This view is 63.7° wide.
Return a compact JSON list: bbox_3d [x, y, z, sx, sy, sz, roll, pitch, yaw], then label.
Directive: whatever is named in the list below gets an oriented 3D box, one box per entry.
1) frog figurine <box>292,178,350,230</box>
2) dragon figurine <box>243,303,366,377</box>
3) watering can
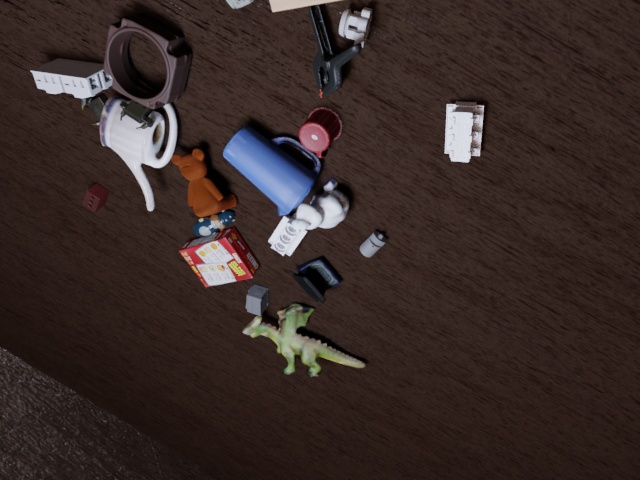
[{"bbox_3d":[0.004,-0.068,1.359,0.136,0.163,0.121,-23,115,35],"label":"frog figurine"},{"bbox_3d":[-0.055,0.324,1.731,0.410,0.125,0.238,-1,118,9],"label":"dragon figurine"},{"bbox_3d":[-0.528,-0.267,1.478,0.225,0.105,0.342,23,112,6],"label":"watering can"}]
